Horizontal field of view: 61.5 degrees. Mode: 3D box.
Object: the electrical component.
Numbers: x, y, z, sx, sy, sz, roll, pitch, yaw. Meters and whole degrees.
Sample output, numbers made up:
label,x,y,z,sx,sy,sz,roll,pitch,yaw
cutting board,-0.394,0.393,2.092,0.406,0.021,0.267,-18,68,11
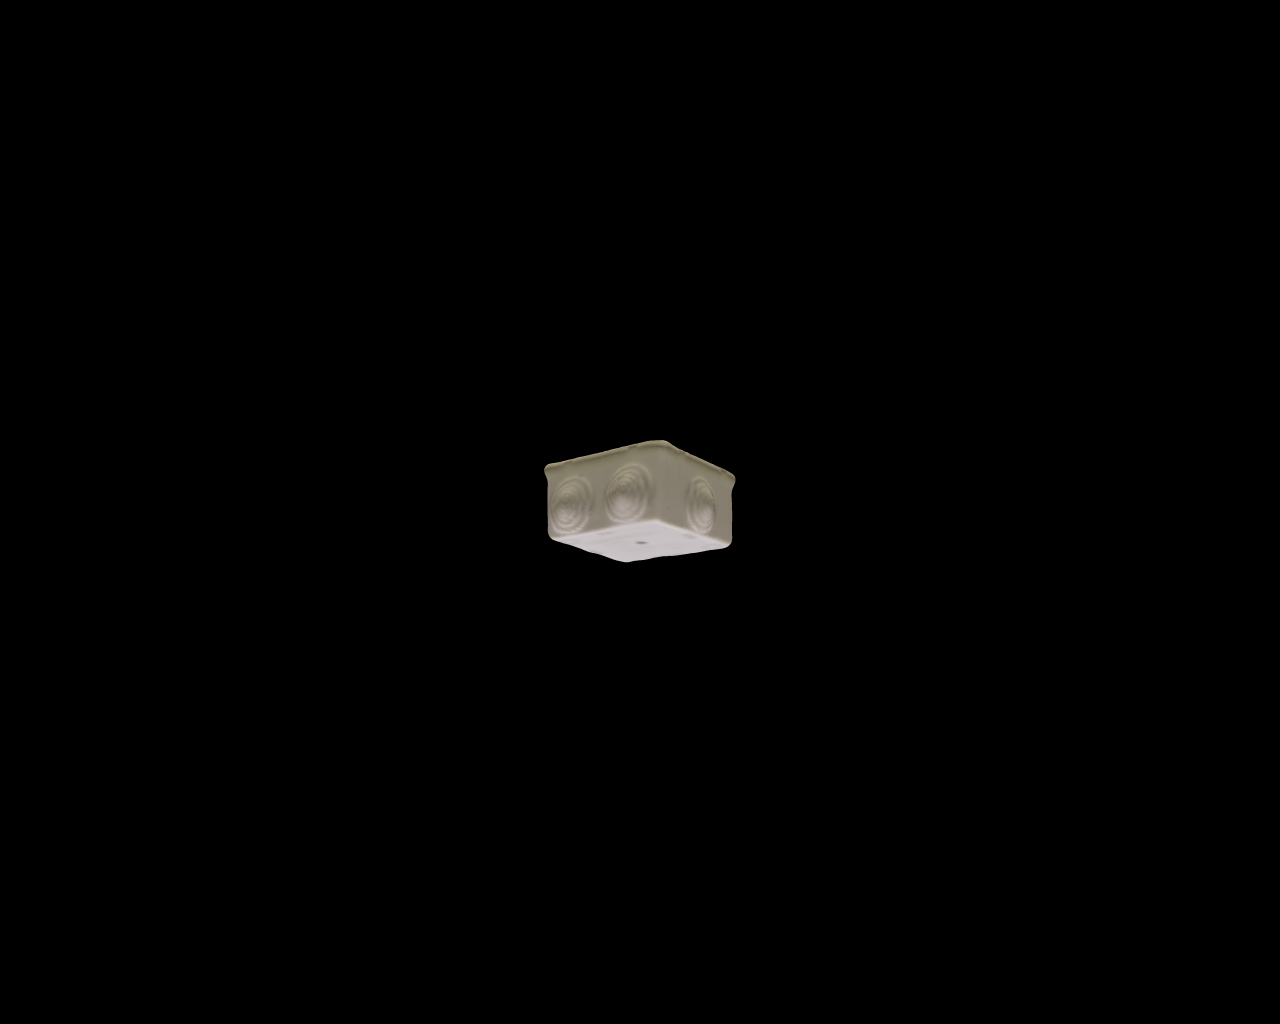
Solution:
label,x,y,z,sx,sy,sz,roll,pitch,yaw
electrical component,0.001,-0.003,0.650,0.099,0.048,0.099,-10,-18,33
